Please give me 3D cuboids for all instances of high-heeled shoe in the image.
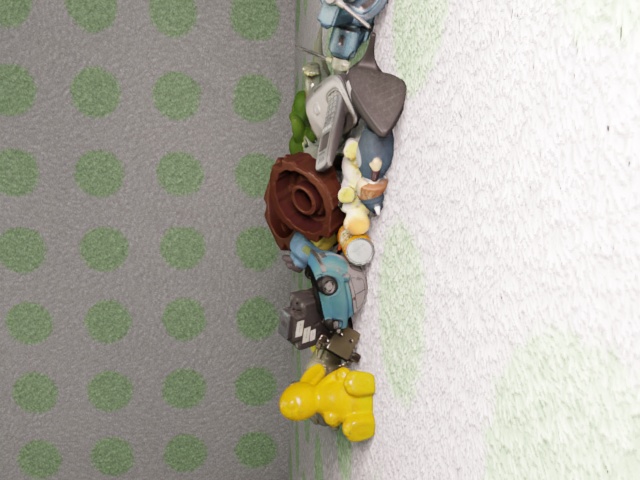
[{"bbox_3d":[0.075,-0.205,0.828,0.145,0.086,0.249,98,176,-53],"label":"high-heeled shoe"}]

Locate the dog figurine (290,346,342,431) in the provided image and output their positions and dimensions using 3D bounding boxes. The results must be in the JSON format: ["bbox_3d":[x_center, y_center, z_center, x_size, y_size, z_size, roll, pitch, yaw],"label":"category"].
[{"bbox_3d":[0.029,0.306,1.205,0.172,0.121,0.190,45,126,32],"label":"dog figurine"}]

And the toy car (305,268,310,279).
[{"bbox_3d":[0.002,0.012,1.362,0.089,0.053,0.202,-68,-1,-50],"label":"toy car"}]

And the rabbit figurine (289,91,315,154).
[{"bbox_3d":[-0.025,-0.279,1.352,0.159,0.121,0.170,-118,44,-84],"label":"rabbit figurine"}]

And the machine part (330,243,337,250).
[{"bbox_3d":[0.024,0.088,1.256,0.079,0.079,0.243,-118,29,-76],"label":"machine part"}]

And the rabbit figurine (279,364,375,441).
[{"bbox_3d":[0.008,0.287,0.999,0.162,0.173,0.121,-141,47,-76],"label":"rabbit figurine"}]

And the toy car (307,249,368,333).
[{"bbox_3d":[0.039,0.090,1.016,0.109,0.103,0.161,-125,19,-66],"label":"toy car"}]

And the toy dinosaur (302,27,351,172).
[{"bbox_3d":[0.017,-0.289,1.213,0.192,0.131,0.405,100,174,-53],"label":"toy dinosaur"}]

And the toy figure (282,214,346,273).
[{"bbox_3d":[-0.004,-0.006,1.175,0.180,0.089,0.082,-51,57,17],"label":"toy figure"}]

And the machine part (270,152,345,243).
[{"bbox_3d":[-0.023,-0.084,1.049,0.180,0.056,0.179,27,135,31],"label":"machine part"}]

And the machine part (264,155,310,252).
[{"bbox_3d":[-0.054,-0.089,1.295,0.202,0.087,0.200,63,141,40],"label":"machine part"}]

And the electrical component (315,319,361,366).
[{"bbox_3d":[0.038,0.211,1.091,0.045,0.102,0.078,121,172,-69],"label":"electrical component"}]

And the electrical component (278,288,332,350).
[{"bbox_3d":[-0.022,0.160,1.114,0.058,0.134,0.114,30,119,45],"label":"electrical component"}]

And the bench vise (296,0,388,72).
[{"bbox_3d":[0.038,-0.369,0.853,0.223,0.129,0.241,-61,0,31],"label":"bench vise"}]

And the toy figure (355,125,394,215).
[{"bbox_3d":[0.085,-0.109,0.852,0.064,0.058,0.154,-42,-34,-42],"label":"toy figure"}]

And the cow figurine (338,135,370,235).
[{"bbox_3d":[0.065,-0.098,0.950,0.098,0.068,0.167,-92,7,-70],"label":"cow figurine"}]

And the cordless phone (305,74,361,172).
[{"bbox_3d":[0.014,-0.197,0.992,0.147,0.088,0.184,-19,53,61],"label":"cordless phone"}]
